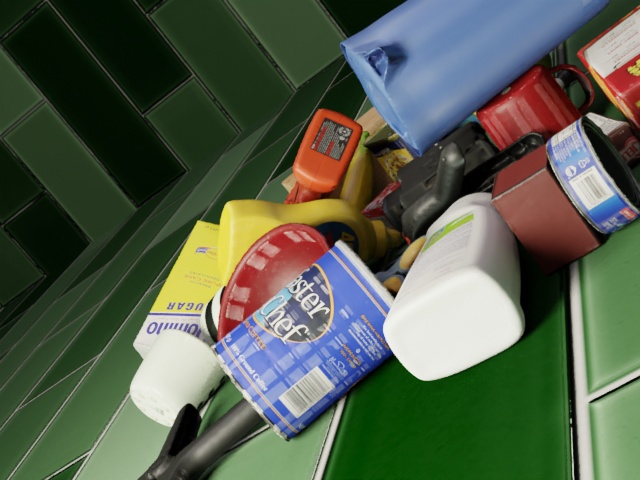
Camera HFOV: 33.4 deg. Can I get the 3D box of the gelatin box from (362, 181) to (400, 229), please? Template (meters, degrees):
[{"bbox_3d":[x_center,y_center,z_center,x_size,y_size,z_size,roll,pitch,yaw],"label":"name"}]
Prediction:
[{"bbox_3d":[0.085,-0.039,1.225,0.073,0.030,0.089,-44,13,-21],"label":"gelatin box"}]

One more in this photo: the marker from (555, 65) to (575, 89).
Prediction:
[{"bbox_3d":[0.250,-0.158,1.204,0.121,0.020,0.020,-42,13,-16],"label":"marker"}]

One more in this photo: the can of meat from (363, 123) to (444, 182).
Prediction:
[{"bbox_3d":[0.109,-0.101,1.253,0.057,0.084,0.102,-43,13,-18],"label":"can of meat"}]

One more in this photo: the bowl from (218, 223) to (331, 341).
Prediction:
[{"bbox_3d":[-0.026,0.067,1.016,0.162,0.055,0.162,-25,53,38],"label":"bowl"}]

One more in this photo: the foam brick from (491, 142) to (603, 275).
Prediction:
[{"bbox_3d":[0.174,-0.023,0.814,0.051,0.078,0.053,-32,15,25],"label":"foam brick"}]

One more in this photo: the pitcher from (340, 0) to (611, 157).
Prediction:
[{"bbox_3d":[0.152,-0.197,1.025,0.243,0.145,0.149,-35,25,2],"label":"pitcher"}]

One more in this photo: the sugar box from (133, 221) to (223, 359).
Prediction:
[{"bbox_3d":[-0.135,0.067,1.240,0.093,0.048,0.176,12,59,22],"label":"sugar box"}]

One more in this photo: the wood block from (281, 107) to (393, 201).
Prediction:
[{"bbox_3d":[0.062,-0.103,1.379,0.206,0.091,0.090,-40,12,-5],"label":"wood block"}]

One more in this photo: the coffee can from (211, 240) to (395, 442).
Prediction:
[{"bbox_3d":[-0.004,0.083,0.883,0.140,0.103,0.103,-40,12,-2],"label":"coffee can"}]

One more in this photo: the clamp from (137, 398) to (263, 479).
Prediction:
[{"bbox_3d":[-0.136,0.211,0.961,0.209,0.036,0.165,-48,14,-29],"label":"clamp"}]

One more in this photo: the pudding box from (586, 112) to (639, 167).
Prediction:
[{"bbox_3d":[0.214,-0.060,0.920,0.113,0.039,0.090,-36,12,4],"label":"pudding box"}]

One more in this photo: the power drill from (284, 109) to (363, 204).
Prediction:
[{"bbox_3d":[-0.017,-0.043,1.197,0.188,0.057,0.184,117,175,-55],"label":"power drill"}]

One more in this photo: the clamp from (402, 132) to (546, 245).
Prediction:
[{"bbox_3d":[0.137,-0.046,1.010,0.120,0.039,0.172,-8,-26,-25],"label":"clamp"}]

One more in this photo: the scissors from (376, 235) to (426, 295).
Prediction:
[{"bbox_3d":[0.071,0.027,1.032,0.096,0.016,0.202,-55,11,6],"label":"scissors"}]

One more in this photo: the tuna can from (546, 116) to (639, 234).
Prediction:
[{"bbox_3d":[0.205,-0.048,0.790,0.034,0.086,0.086,-35,13,25],"label":"tuna can"}]

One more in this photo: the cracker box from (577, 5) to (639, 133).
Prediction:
[{"bbox_3d":[0.322,-0.168,0.918,0.164,0.072,0.213,-37,14,15],"label":"cracker box"}]

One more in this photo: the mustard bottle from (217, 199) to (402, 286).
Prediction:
[{"bbox_3d":[-0.007,0.002,1.111,0.191,0.096,0.058,-2,39,-16],"label":"mustard bottle"}]

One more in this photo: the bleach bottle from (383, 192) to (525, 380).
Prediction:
[{"bbox_3d":[0.122,0.015,0.863,0.103,0.068,0.250,-31,12,25],"label":"bleach bottle"}]

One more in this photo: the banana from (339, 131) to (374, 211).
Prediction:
[{"bbox_3d":[0.029,-0.036,1.279,0.037,0.069,0.197,0,55,29],"label":"banana"}]

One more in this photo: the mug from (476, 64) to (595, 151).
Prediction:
[{"bbox_3d":[0.215,-0.124,1.037,0.117,0.081,0.093,-40,12,-3],"label":"mug"}]
